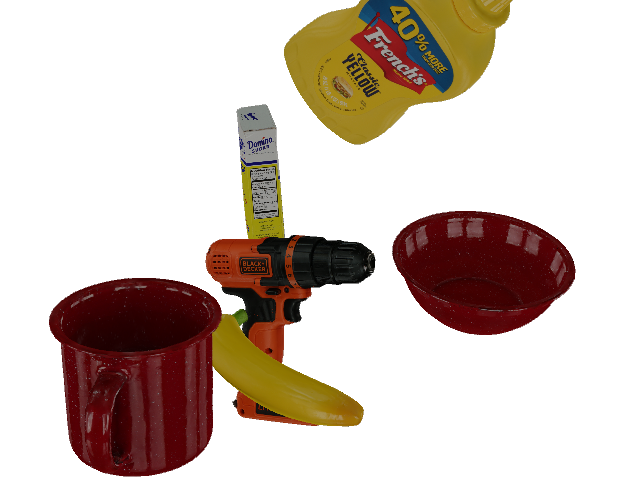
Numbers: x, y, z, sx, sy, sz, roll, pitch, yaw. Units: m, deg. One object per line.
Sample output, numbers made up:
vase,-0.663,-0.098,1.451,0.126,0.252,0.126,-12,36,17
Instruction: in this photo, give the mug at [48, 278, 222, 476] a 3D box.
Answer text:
mug,-0.102,0.081,0.584,0.093,0.081,0.117,4,23,5

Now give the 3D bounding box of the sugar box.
sugar box,-0.073,-0.068,1.300,0.048,0.176,0.093,-9,25,-6

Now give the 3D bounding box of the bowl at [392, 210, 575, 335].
bowl,0.142,0.036,0.956,0.162,0.055,0.162,2,32,-2

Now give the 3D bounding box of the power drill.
power drill,-0.026,0.087,1.068,0.185,0.188,0.057,1,9,30

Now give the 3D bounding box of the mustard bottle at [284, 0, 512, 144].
mustard bottle,0.062,-0.136,0.731,0.192,0.096,0.058,-22,18,50

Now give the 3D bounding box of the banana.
banana,-0.046,0.100,0.862,0.069,0.037,0.198,-18,32,-27
